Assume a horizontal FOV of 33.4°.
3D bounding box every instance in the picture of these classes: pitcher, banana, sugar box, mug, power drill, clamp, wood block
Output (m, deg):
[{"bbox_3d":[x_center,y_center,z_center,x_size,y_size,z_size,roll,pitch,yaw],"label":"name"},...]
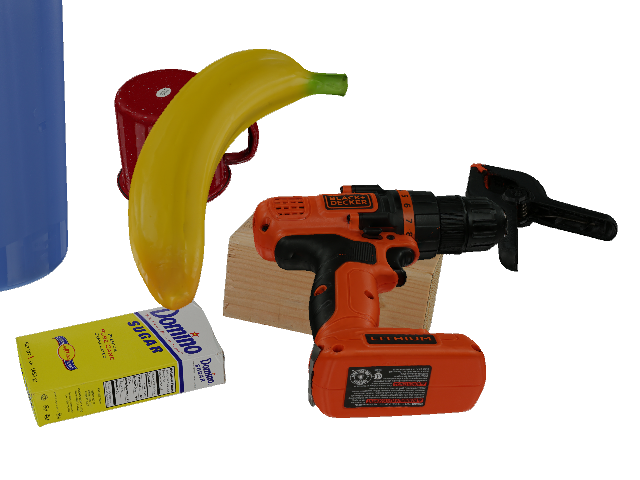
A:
[{"bbox_3d":[-0.230,-0.089,0.671,0.149,0.243,0.145,-4,27,-11],"label":"pitcher"},{"bbox_3d":[-0.052,-0.046,0.528,0.070,0.037,0.197,18,46,15],"label":"banana"},{"bbox_3d":[-0.185,0.110,0.990,0.176,0.048,0.093,-14,35,-18],"label":"sugar box"},{"bbox_3d":[-0.107,-0.083,0.850,0.117,0.081,0.093,-2,38,-3],"label":"mug"},{"bbox_3d":[0.052,0.032,0.709,0.184,0.057,0.187,-3,36,-6],"label":"power drill"},{"bbox_3d":[0.204,-0.031,1.036,0.120,0.039,0.171,-7,34,-13],"label":"clamp"},{"bbox_3d":[0.013,0.044,1.097,0.206,0.091,0.090,11,22,11],"label":"wood block"}]
